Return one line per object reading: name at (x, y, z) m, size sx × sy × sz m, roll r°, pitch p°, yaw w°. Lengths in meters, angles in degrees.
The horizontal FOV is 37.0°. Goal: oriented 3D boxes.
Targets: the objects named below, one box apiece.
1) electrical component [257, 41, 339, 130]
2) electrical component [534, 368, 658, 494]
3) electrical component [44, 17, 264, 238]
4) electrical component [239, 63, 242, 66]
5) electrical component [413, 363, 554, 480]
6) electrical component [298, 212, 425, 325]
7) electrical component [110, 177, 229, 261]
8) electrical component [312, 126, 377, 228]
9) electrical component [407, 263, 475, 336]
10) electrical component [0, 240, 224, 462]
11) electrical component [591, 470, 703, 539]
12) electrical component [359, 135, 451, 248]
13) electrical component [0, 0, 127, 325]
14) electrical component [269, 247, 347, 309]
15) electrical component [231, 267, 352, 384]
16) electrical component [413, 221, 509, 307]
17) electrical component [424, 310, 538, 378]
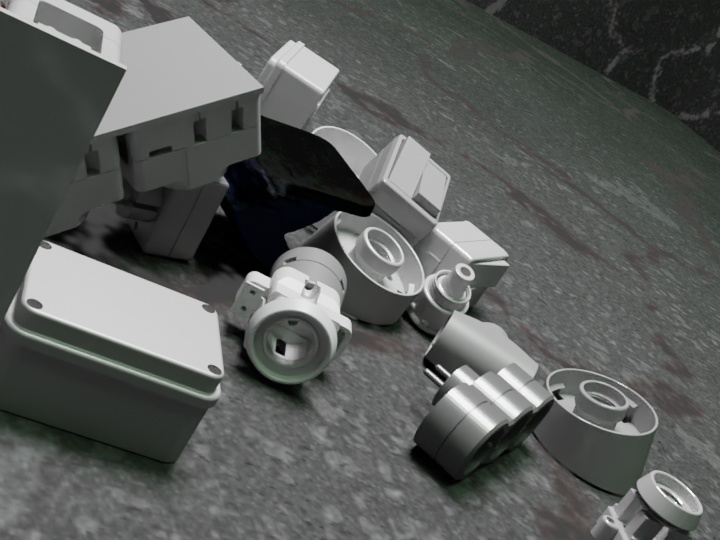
electrical component at (-0.074, -0.143, 0.974) m, size 0.056 × 0.108 × 0.108 m, roll 33°, pitch 21°, yaw -6°
electrical component at (0.180, 0.123, 0.834) m, size 0.099 × 0.064 × 0.099 m, roll 14°, pitch 24°, yaw -6°
electrical component at (-0.168, -0.091, 0.683) m, size 0.186 × 0.060 × 0.105 m, roll -21°, pitch 47°, yaw -26°
electrical component at (-0.152, -0.152, 0.927) m, size 0.057 × 0.078 × 0.113 m, roll 32°, pitch 21°, yaw -10°
electrical component at (0.075, 0.091, 0.740) m, size 0.074 × 0.052 × 0.138 m, roll 41°, pitch 22°, yaw 21°
electrical component at (0.000, 0.000, 0.855) m, size 0.099 × 0.064 × 0.099 m, roll 31°, pitch 32°, yaw -22°
electrical component at (-0.142, -0.051, 0.731) m, size 0.077 × 0.065 × 0.047 m, roll 11°, pitch 29°, yaw -39°
electrical component at (-0.016, -0.073, 0.954) m, size 0.099 × 0.064 × 0.099 m, roll 31°, pitch 24°, yaw -16°
electrical component at (0.070, 0.020, 0.869) m, size 0.048 × 0.062 × 0.048 m, roll 19°, pitch 44°, yaw -19°
electrical component at (-0.131, 0.041, 0.554) m, size 0.113 × 0.057 × 0.078 m, roll 23°, pitch 23°, yaw -23°
electrical component at (0.200, 0.171, 0.733) m, size 0.066 × 0.055 × 0.048 m, roll 25°, pitch 22°, yaw -19°
electrical component at (0.037, -0.069, 0.916) m, size 0.062 × 0.061 × 0.096 m, roll 39°, pitch 36°, yaw -14°
electrical component at (-0.190, -0.041, 0.472) m, size 0.105 × 0.186 × 0.060 m, roll 23°, pitch 23°, yaw -22°
electrical component at (-0.038, 0.019, 0.741) m, size 0.055 × 0.055 × 0.047 m, roll 29°, pitch 25°, yaw -10°
electrical component at (-0.044, 0.037, 0.687) m, size 0.078 × 0.058 × 0.057 m, roll 28°, pitch 18°, yaw -11°
electrical component at (0.087, -0.002, 0.949) m, size 0.061 × 0.061 × 0.096 m, roll 42°, pitch 23°, yaw 23°
electrical component at (0.097, 0.065, 0.842) m, size 0.077 × 0.043 × 0.079 m, roll 33°, pitch 20°, yaw 2°
